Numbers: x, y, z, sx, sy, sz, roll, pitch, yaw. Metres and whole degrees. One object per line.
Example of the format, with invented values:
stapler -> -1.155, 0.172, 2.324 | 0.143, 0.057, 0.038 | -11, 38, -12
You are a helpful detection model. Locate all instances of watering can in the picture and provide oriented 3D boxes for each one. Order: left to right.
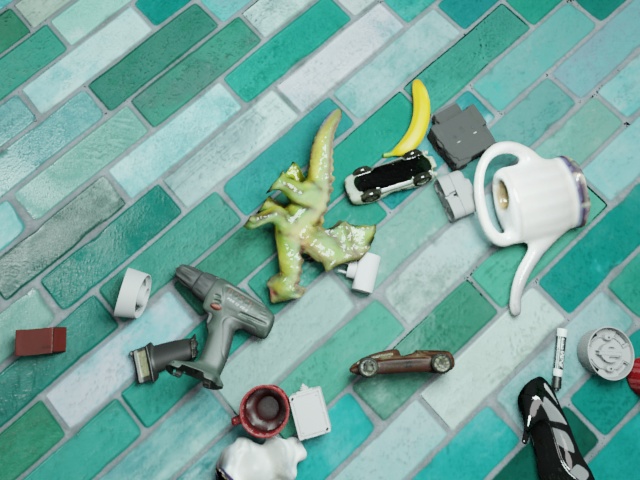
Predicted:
watering can -> 0.435, -0.037, 1.046 | 0.224, 0.104, 0.348 | -13, 90, -4

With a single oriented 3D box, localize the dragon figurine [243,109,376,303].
dragon figurine -> 0.003, -0.053, 1.056 | 0.243, 0.121, 0.412 | 36, 86, 3

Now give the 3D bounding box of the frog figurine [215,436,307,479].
frog figurine -> -0.111, 0.424, 0.967 | 0.138, 0.120, 0.162 | 41, 47, 17
